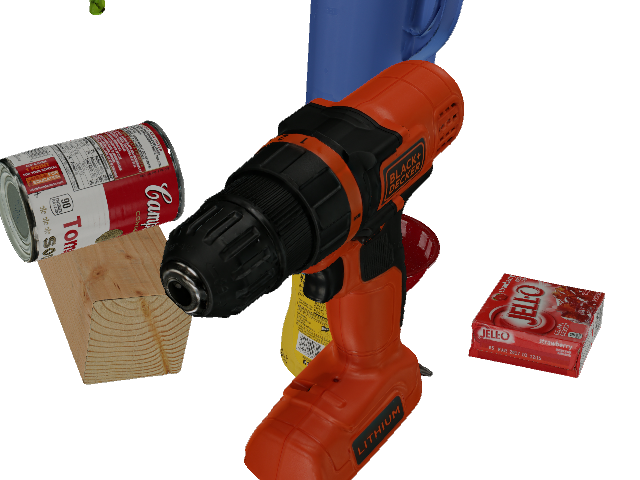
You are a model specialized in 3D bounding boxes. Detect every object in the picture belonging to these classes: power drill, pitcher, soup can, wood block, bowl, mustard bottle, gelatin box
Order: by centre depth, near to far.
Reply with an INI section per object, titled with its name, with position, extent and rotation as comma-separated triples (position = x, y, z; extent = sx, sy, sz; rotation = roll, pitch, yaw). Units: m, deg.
[power drill]
position = 0.001, 0.030, 0.481
extent = 0.057, 0.188, 0.184
rotation = 25, 43, 27
[soup can]
position = -0.146, -0.032, 0.675
extent = 0.102, 0.068, 0.069
rotation = -18, 9, -28
[gelatin box]
position = 0.148, 0.056, 0.725
extent = 0.073, 0.030, 0.089
rotation = 11, 23, 21
[mustard bottle]
position = 0.016, 0.029, 0.890
extent = 0.058, 0.192, 0.096
rotation = -12, 28, -40
[pitcher]
position = 0.057, -0.208, 0.940
extent = 0.145, 0.243, 0.149
rotation = 8, 15, 7
[wood block]
position = -0.193, 0.023, 0.962
extent = 0.090, 0.091, 0.206
rotation = -4, 36, -28
[bowl]
position = 0.051, 0.024, 1.194
extent = 0.162, 0.055, 0.162
rotation = 1, 31, -1

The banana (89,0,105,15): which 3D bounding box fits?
[banana]
position = -0.231, -0.215, 0.775
extent = 0.198, 0.069, 0.037
rotation = 15, -37, 17
